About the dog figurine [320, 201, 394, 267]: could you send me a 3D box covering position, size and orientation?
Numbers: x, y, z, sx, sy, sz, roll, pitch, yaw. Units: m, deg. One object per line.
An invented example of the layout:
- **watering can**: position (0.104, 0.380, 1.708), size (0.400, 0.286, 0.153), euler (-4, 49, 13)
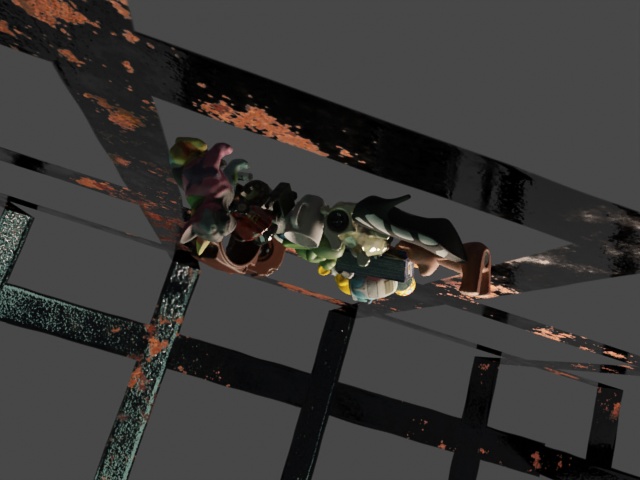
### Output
- **dog figurine**: position (0.083, -0.022, 1.231), size (0.172, 0.121, 0.190), euler (49, -173, 4)

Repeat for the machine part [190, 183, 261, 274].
- **machine part**: position (-0.219, -0.028, 1.315), size (0.087, 0.201, 0.201), euler (6, 163, 29)

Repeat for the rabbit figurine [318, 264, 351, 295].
- **rabbit figurine**: position (0.078, 0.079, 1.655), size (0.163, 0.122, 0.173), euler (19, 156, 34)

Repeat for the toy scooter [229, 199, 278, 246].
- **toy scooter**: position (-0.175, -0.052, 1.152), size (0.135, 0.075, 0.184), euler (49, 158, -22)

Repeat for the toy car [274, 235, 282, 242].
- **toy car**: position (-0.049, 0.005, 1.559), size (0.201, 0.056, 0.073), euler (23, 166, -26)

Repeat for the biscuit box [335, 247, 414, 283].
- **biscuit box**: position (0.135, 0.053, 1.355), size (0.203, 0.062, 0.059), euler (10, -158, 33)

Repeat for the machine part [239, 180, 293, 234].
- **machine part**: position (-0.123, -0.076, 1.276), size (0.079, 0.079, 0.243), euler (11, 166, 22)

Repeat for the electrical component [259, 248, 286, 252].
- **electrical component**: position (-0.161, 0.001, 1.643), size (0.119, 0.075, 0.047), euler (18, 168, 11)

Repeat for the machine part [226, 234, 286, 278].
- **machine part**: position (-0.183, 0.022, 1.555), size (0.179, 0.179, 0.056), euler (23, 163, -24)

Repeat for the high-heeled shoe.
- **high-heeled shoe**: position (0.184, -0.008, 1.109), size (0.145, 0.086, 0.248), euler (-25, 122, 41)

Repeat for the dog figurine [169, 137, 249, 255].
- **dog figurine**: position (-0.241, -0.086, 1.069), size (0.192, 0.219, 0.108), euler (11, 162, 20)

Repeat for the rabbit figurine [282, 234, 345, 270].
- **rabbit figurine**: position (-0.003, -0.004, 1.294), size (0.159, 0.121, 0.170), euler (25, 175, -19)

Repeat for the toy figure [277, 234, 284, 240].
- **toy figure**: position (-0.045, -0.010, 1.484), size (0.154, 0.064, 0.058), euler (20, -153, -29)

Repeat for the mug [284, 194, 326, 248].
- **mug**: position (-0.032, -0.052, 1.194), size (0.081, 0.107, 0.109), euler (7, 155, 30)

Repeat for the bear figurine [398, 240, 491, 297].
- **bear figurine**: position (0.279, 0.056, 1.215), size (0.196, 0.132, 0.120), euler (1, 173, 31)

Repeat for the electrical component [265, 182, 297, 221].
- **electrical component**: position (-0.090, -0.082, 1.182), size (0.045, 0.102, 0.078), euler (8, 138, 29)

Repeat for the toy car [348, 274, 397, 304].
- **toy car**: position (0.171, 0.128, 1.575), size (0.162, 0.109, 0.103), euler (-13, -161, -23)

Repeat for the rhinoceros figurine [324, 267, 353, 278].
- **rhinoceros figurine**: position (0.051, 0.043, 1.476), size (0.073, 0.112, 0.190), euler (8, 156, 26)
